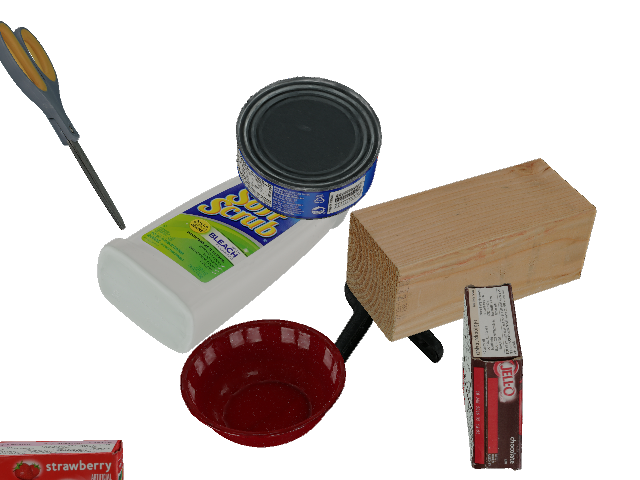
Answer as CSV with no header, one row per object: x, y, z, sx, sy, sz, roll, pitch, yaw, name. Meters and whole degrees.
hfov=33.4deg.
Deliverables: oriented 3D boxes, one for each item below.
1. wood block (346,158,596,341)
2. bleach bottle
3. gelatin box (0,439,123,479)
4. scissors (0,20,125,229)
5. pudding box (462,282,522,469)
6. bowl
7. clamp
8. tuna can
0.136,0.006,0.982,0.205,0.090,0.091,-16,42,-21,wood block
-0.058,-0.015,0.874,0.103,0.068,0.250,36,49,17,bleach bottle
-0.147,0.142,0.550,0.089,0.073,0.030,0,5,-3,gelatin box
-0.224,-0.108,0.937,0.016,0.201,0.096,-27,26,9,scissors
0.122,0.094,0.759,0.039,0.090,0.113,-1,24,4,pudding box
-0.054,0.150,1.048,0.162,0.055,0.162,-3,37,2,bowl
0.078,0.076,1.193,0.120,0.171,0.039,7,-42,1,clamp
-0.008,-0.055,0.636,0.086,0.086,0.034,0,-34,-5,tuna can
